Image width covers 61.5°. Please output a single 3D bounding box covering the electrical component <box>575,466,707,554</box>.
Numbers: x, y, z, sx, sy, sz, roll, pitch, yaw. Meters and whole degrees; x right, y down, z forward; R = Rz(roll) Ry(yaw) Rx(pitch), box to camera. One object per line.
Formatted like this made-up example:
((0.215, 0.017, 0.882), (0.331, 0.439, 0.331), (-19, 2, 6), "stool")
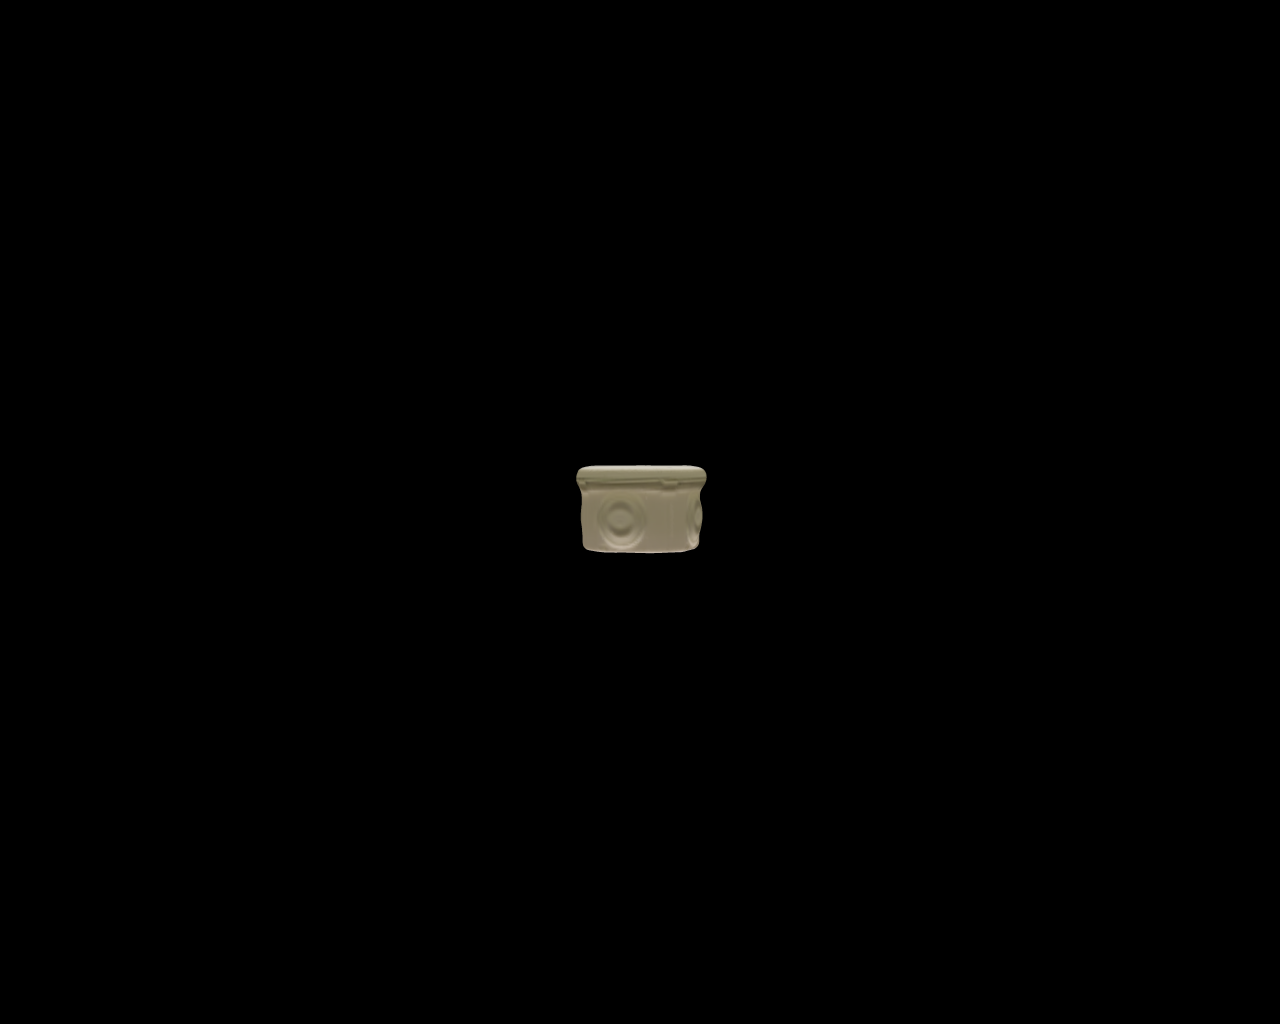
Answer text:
((0.001, -0.003, 0.650), (0.080, 0.051, 0.080), (0, 3, 0), "electrical component")
